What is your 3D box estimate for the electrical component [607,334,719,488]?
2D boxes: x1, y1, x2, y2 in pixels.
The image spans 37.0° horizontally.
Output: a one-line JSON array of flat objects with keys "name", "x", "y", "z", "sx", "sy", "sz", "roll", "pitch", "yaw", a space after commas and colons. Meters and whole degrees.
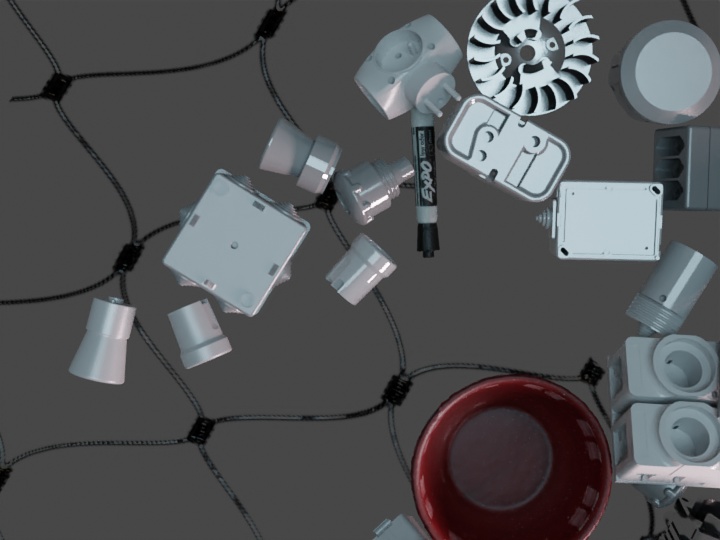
[{"name": "electrical component", "x": 0.299, "y": 0.114, "z": 0.854, "sx": 0.186, "sy": 0.060, "sz": 0.105, "roll": 4, "pitch": 65, "yaw": -4}]

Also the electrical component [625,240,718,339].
[{"name": "electrical component", "x": 0.250, "y": 0.021, "z": 0.874, "sx": 0.043, "sy": 0.043, "sz": 0.081, "roll": 31, "pitch": 92, "yaw": -5}]

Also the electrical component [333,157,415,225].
[{"name": "electrical component", "x": 0.013, "y": -0.068, "z": 0.854, "sx": 0.062, "sy": 0.048, "sz": 0.048, "roll": -30, "pitch": 96, "yaw": -9}]

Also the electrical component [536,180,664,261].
[{"name": "electrical component", "x": 0.188, "y": -0.041, "z": 0.860, "sx": 0.096, "sy": 0.061, "sz": 0.061, "roll": 1, "pitch": 96, "yaw": 3}]

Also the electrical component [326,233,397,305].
[{"name": "electrical component", "x": 0.000, "y": 0.000, "z": 0.861, "sx": 0.040, "sy": 0.040, "sz": 0.046, "roll": 43, "pitch": 96, "yaw": -6}]

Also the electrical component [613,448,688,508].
[{"name": "electrical component", "x": 0.238, "y": 0.161, "z": 0.885, "sx": 0.062, "sy": 0.048, "sz": 0.048, "roll": 39, "pitch": 92, "yaw": 2}]

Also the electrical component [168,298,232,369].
[{"name": "electrical component", "x": -0.129, "y": 0.050, "z": 0.858, "sx": 0.040, "sy": 0.040, "sz": 0.046, "roll": -22, "pitch": 90, "yaw": -1}]

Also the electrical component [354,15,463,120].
[{"name": "electrical component", "x": 0.047, "y": -0.148, "z": 0.837, "sx": 0.077, "sy": 0.044, "sz": 0.079, "roll": -40, "pitch": 56, "yaw": 0}]

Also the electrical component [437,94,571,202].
[{"name": "electrical component", "x": 0.111, "y": -0.095, "z": 0.849, "sx": 0.095, "sy": 0.059, "sz": 0.053, "roll": 29, "pitch": 93, "yaw": -5}]

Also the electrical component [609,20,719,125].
[{"name": "electrical component", "x": 0.241, "y": -0.155, "z": 0.856, "sx": 0.080, "sy": 0.051, "sz": 0.080, "roll": 0, "pitch": 95, "yaw": -3}]

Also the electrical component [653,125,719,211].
[{"name": "electrical component", "x": 0.282, "y": -0.080, "z": 0.866, "sx": 0.077, "sy": 0.047, "sz": 0.065, "roll": 1, "pitch": 92, "yaw": -20}]

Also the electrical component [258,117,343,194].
[{"name": "electrical component", "x": -0.047, "y": -0.089, "z": 0.848, "sx": 0.055, "sy": 0.045, "sz": 0.045, "roll": 24, "pitch": 93, "yaw": -5}]

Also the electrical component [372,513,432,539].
[{"name": "electrical component", "x": 0.012, "y": 0.258, "z": 0.866, "sx": 0.121, "sy": 0.078, "sz": 0.063, "roll": -43, "pitch": 66, "yaw": 1}]

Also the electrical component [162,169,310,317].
[{"name": "electrical component", "x": -0.098, "y": -0.021, "z": 0.848, "sx": 0.100, "sy": 0.048, "sz": 0.099, "roll": 32, "pitch": 92, "yaw": -5}]

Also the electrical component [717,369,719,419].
[{"name": "electrical component", "x": 0.343, "y": 0.030, "z": 0.827, "sx": 0.105, "sy": 0.060, "sz": 0.186, "roll": 13, "pitch": 64, "yaw": -1}]

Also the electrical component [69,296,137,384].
[{"name": "electrical component", "x": -0.201, "y": 0.054, "z": 0.853, "sx": 0.044, "sy": 0.044, "sz": 0.065, "roll": 14, "pitch": 89, "yaw": -4}]
